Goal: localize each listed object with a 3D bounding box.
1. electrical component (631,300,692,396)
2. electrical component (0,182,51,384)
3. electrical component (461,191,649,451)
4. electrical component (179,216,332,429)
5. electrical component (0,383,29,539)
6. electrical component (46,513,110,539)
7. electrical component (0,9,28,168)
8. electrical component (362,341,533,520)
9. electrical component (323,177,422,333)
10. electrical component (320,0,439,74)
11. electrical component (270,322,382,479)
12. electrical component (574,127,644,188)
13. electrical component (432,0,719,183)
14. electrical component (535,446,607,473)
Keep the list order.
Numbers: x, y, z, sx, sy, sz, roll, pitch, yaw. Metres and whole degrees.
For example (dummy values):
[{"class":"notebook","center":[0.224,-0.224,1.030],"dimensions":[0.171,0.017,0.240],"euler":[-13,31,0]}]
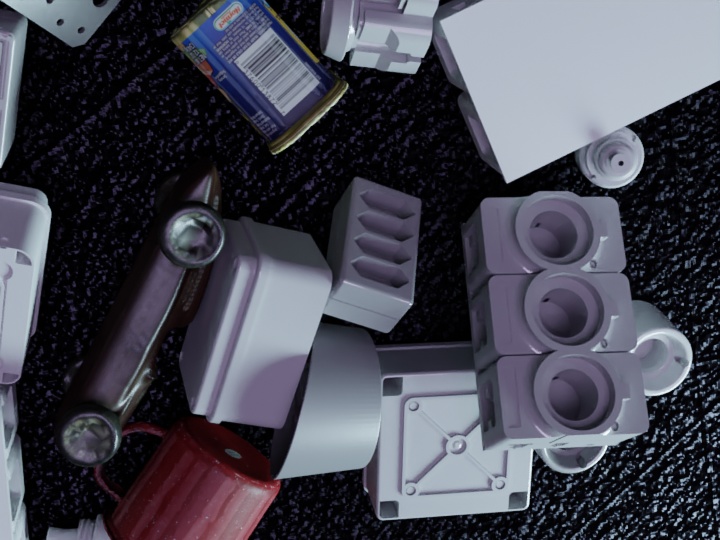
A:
[{"class":"electrical component","center":[0.194,0.054,0.737],"dimensions":[0.055,0.047,0.055],"euler":[-3,108,-9]},{"class":"electrical component","center":[-0.226,0.005,0.624],"dimensions":[0.078,0.057,0.113],"euler":[10,130,-13]},{"class":"electrical component","center":[0.119,0.032,0.670],"dimensions":[0.089,0.061,0.150],"euler":[-1,73,-10]},{"class":"electrical component","center":[-0.067,0.032,0.663],"dimensions":[0.057,0.078,0.113],"euler":[12,110,-21]},{"class":"electrical component","center":[-0.262,0.136,0.677],"dimensions":[0.089,0.061,0.150],"euler":[-2,108,-9]},{"class":"electrical component","center":[-0.178,0.184,0.718],"dimensions":[0.062,0.043,0.043],"euler":[10,106,-11]},{"class":"electrical component","center":[-0.227,-0.101,0.610],"dimensions":[0.062,0.061,0.096],"euler":[9,114,-12]},{"class":"electrical component","center":[0.059,0.106,0.726],"dimensions":[0.109,0.056,0.108],"euler":[-2,108,-9]},{"class":"electrical component","center":[0.000,0.000,0.677],"dimensions":[0.047,0.083,0.075],"euler":[18,142,-15]},{"class":"electrical component","center":[0.009,-0.148,0.625],"dimensions":[0.057,0.078,0.058],"euler":[4,71,-10]},{"class":"electrical component","center":[-0.025,0.082,0.682],"dimensions":[0.064,0.099,0.099],"euler":[2,107,-17]},{"class":"electrical component","center":[0.159,-0.071,0.677],"dimensions":[0.040,0.078,0.040],"euler":[1,102,5]},{"class":"electrical component","center":[0.146,-0.146,0.656],"dimensions":[0.186,0.060,0.105],"euler":[-26,110,-1]},{"class":"electrical component","center":[0.141,0.108,0.745],"dimensions":[0.055,0.047,0.055],"euler":[-3,108,-9]}]
